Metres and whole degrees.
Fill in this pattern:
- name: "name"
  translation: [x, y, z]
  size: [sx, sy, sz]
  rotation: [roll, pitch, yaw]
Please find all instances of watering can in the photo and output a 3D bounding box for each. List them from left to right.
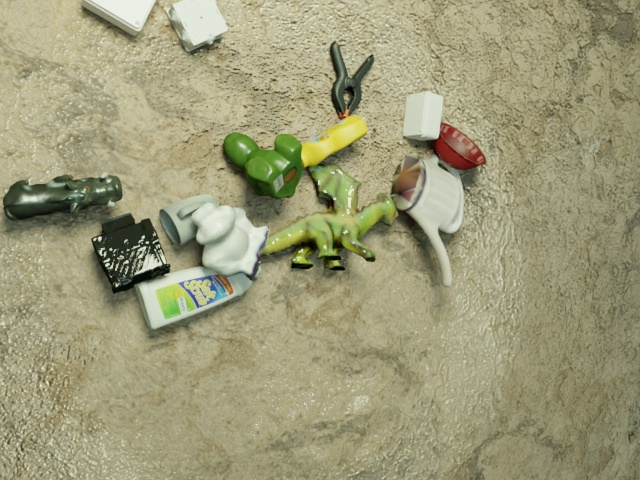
- name: "watering can"
  translation: [0.279, -0.074, 1.293]
  size: [0.223, 0.354, 0.103]
  rotation: [23, -26, -29]

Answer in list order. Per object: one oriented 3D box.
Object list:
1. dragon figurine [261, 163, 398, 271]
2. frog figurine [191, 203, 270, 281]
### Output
- name: "dragon figurine"
  translation: [0.004, -0.060, 1.183]
  size: [0.410, 0.246, 0.121]
  rotation: [7, -17, -20]
- name: "frog figurine"
  translation: [-0.193, -0.005, 1.016]
  size: [0.158, 0.138, 0.123]
  rotation: [30, -3, -29]
